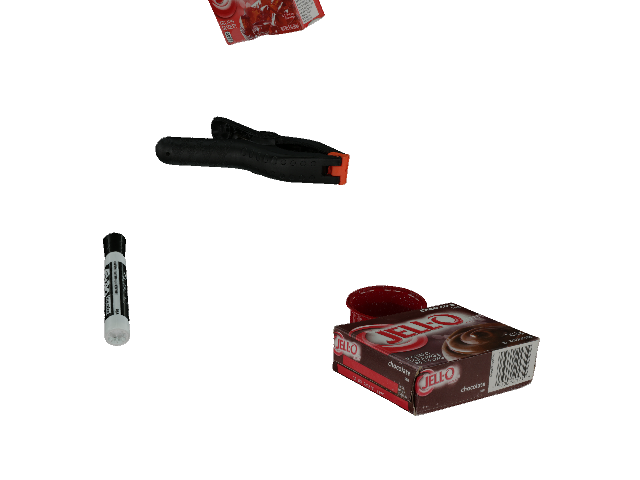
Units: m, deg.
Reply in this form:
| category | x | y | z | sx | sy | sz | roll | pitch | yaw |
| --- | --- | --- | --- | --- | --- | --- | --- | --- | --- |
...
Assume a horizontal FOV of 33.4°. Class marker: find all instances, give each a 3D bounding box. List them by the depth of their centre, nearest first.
| category | x | y | z | sx | sy | sz | roll | pitch | yaw |
| --- | --- | --- | --- | --- | --- | --- | --- | --- | --- |
| marker | -0.161 | 0.035 | 0.839 | 0.020 | 0.020 | 0.121 | 0 | 38 | -12 |

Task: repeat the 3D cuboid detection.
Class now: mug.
| category | x | y | z | sx | sy | sz | roll | pitch | yaw |
| --- | --- | --- | --- | --- | --- | --- | --- | --- | --- |
| mug | 0.087 | 0.107 | 1.239 | 0.117 | 0.081 | 0.093 | -2 | 22 | -8 |

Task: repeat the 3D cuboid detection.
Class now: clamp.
| category | x | y | z | sx | sy | sz | roll | pitch | yaw |
| --- | --- | --- | --- | --- | --- | --- | --- | --- | --- |
| clamp | -0.061 | -0.078 | 0.972 | 0.172 | 0.039 | 0.120 | 14 | 27 | 28 |

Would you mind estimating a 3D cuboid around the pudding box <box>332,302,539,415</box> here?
| category | x | y | z | sx | sy | sz | roll | pitch | yaw |
| --- | --- | --- | --- | --- | --- | --- | --- | --- | --- |
| pudding box | 0.078 | 0.078 | 0.730 | 0.113 | 0.039 | 0.090 | -6 | 18 | -36 |

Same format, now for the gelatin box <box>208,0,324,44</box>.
| category | x | y | z | sx | sy | sz | roll | pitch | yaw |
| --- | --- | --- | --- | --- | --- | --- | --- | --- | --- |
| gelatin box | -0.048 | -0.186 | 0.779 | 0.089 | 0.073 | 0.030 | 1 | 32 | 46 |
